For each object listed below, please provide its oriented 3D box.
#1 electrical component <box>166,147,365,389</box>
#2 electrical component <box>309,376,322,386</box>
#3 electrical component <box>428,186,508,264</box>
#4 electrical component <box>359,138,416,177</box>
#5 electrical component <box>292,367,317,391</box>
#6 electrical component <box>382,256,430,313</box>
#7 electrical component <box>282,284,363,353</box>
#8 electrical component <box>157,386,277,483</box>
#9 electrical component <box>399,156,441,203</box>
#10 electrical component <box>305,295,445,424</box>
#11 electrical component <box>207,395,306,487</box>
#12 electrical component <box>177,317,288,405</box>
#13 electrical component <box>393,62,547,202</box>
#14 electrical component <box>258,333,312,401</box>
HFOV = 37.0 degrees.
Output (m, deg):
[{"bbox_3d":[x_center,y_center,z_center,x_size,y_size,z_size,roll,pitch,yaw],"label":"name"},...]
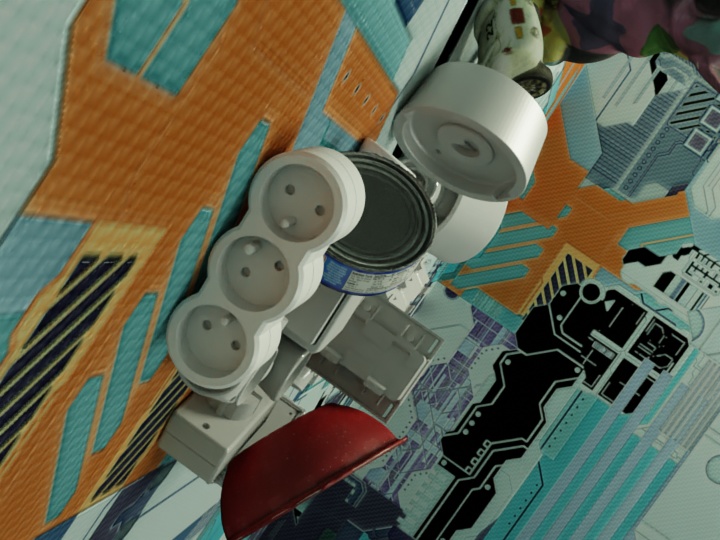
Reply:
[{"bbox_3d":[-0.045,-0.004,0.577,0.138,0.052,0.074,-57,174,16],"label":"electrical component"},{"bbox_3d":[-0.040,0.083,1.104,0.066,0.048,0.055,-58,165,25],"label":"electrical component"},{"bbox_3d":[0.077,-0.066,0.984,0.108,0.060,0.108,-31,-132,43],"label":"electrical component"},{"bbox_3d":[0.001,-0.052,0.734,0.065,0.044,0.044,-51,174,3],"label":"electrical component"},{"bbox_3d":[-0.046,0.061,0.944,0.077,0.044,0.079,-54,173,-13],"label":"electrical component"},{"bbox_3d":[0.022,0.015,1.066,0.079,0.063,0.121,-10,-159,32],"label":"electrical component"},{"bbox_3d":[-0.024,-0.003,0.693,0.096,0.062,0.061,-58,173,22],"label":"electrical component"},{"bbox_3d":[-0.091,0.091,0.755,0.075,0.047,0.083,-59,172,34],"label":"electrical component"},{"bbox_3d":[0.044,-0.073,0.919,0.066,0.048,0.055,-55,-179,0],"label":"electrical component"},{"bbox_3d":[-0.008,0.051,0.825,0.078,0.121,0.063,-55,171,-2],"label":"electrical component"},{"bbox_3d":[-0.100,0.145,0.900,0.096,0.062,0.061,-51,172,-33],"label":"electrical component"},{"bbox_3d":[-0.069,0.037,0.648,0.079,0.044,0.077,-56,174,2],"label":"electrical component"},{"bbox_3d":[0.086,-0.107,0.794,0.060,0.108,0.108,-60,176,-21],"label":"electrical component"},{"bbox_3d":[-0.065,0.053,0.710,0.045,0.055,0.045,-54,174,-9],"label":"electrical component"}]
